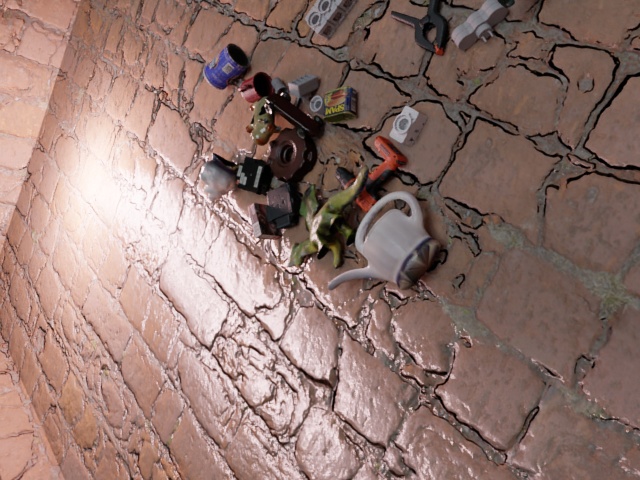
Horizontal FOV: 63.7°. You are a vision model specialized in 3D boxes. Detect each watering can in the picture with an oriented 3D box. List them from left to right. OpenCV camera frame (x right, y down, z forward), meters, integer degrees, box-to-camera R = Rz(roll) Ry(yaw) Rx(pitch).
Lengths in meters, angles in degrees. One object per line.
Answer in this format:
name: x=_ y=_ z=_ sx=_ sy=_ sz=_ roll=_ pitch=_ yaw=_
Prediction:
watering can: x=0.167 y=0.045 z=1.324 sx=0.104 sy=0.343 sz=0.228 roll=10 pitch=27 yaw=-51

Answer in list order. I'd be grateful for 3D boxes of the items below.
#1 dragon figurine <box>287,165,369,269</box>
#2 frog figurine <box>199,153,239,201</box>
dragon figurine: x=0.004 y=-0.074 z=1.474 sx=0.122 sy=0.404 sz=0.247 roll=6 pitch=28 yaw=-39
frog figurine: x=-0.356 y=-0.202 z=1.787 sx=0.136 sy=0.157 sz=0.125 roll=19 pitch=19 yaw=-34
